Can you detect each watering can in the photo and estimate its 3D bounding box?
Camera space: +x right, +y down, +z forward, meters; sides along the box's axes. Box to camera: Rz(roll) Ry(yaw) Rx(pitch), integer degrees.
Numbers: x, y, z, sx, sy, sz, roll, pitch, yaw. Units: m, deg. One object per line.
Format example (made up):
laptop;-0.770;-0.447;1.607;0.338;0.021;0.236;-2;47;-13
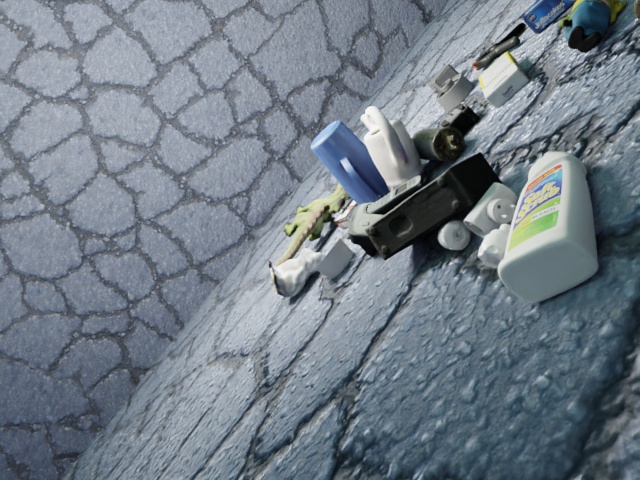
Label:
watering can;0.171;-0.230;1.277;0.104;0.222;0.351;-28;12;6

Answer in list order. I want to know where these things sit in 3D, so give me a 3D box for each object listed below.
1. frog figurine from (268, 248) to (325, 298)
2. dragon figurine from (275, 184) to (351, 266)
frog figurine;-0.057;0.089;1.439;0.160;0.123;0.137;-14;0;-6
dragon figurine;0.005;-0.080;1.582;0.238;0.121;0.419;-40;15;48
